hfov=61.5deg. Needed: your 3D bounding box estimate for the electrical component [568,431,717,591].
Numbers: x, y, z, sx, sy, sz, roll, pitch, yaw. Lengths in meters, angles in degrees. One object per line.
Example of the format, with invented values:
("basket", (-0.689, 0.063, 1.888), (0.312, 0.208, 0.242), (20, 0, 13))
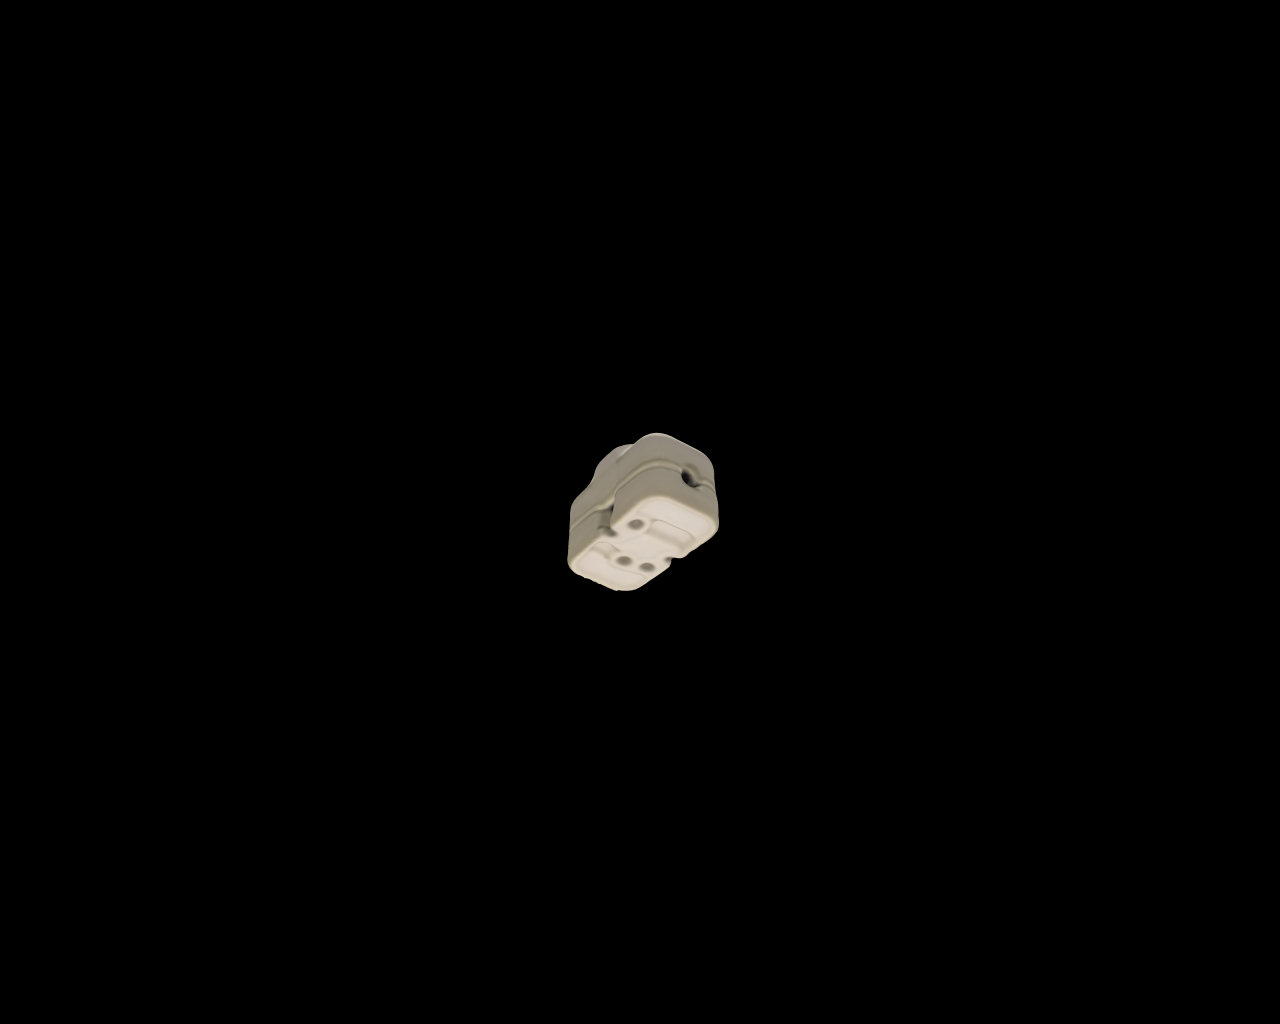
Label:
("electrical component", (0.001, -0.003, 0.650), (0.054, 0.059, 0.095), (25, -44, -28))
